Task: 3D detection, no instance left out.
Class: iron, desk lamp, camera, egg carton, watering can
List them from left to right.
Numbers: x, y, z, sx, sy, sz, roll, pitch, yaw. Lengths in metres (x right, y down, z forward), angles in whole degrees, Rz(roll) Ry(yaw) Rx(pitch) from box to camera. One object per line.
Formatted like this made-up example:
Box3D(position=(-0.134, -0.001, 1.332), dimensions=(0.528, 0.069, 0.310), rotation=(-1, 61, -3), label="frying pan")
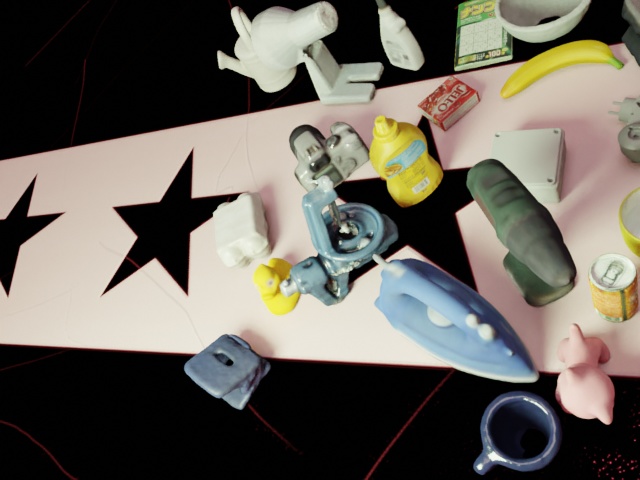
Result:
Box3D(position=(-0.150, -0.019, 1.106), dimensions=(0.107, 0.070, 0.150), rotation=(-25, 53, 15), label="egg carton")
Box3D(position=(-0.145, -0.425, 1.269), dimensions=(0.173, 0.195, 0.100), rotation=(-40, 50, 2), label="watering can")
Box3D(position=(-0.007, -0.381, 1.152), dimensions=(0.202, 0.214, 0.118), rotation=(6, 65, 32), label="desk lamp")
Box3D(position=(0.000, -0.179, 1.098), dimensions=(0.143, 0.101, 0.136), rotation=(-37, 50, 5), label="camera")
Box3D(position=(0.181, 0.101, 0.798), dimensions=(0.257, 0.142, 0.119), rotation=(32, 80, 39), label="iron")

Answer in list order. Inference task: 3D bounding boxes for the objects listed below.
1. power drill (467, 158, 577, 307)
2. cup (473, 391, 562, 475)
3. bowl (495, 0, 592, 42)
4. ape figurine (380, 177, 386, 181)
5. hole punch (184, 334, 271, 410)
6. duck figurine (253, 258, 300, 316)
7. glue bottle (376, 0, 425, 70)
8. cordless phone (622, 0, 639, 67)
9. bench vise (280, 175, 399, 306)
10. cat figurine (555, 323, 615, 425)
Box3D(position=(0.276, 0.004, 0.759), dimensions=(0.075, 0.209, 0.229), rotation=(-31, 51, 10), label="power drill")
Box3D(position=(0.243, 0.251, 0.702), dimensions=(0.118, 0.095, 0.091), rotation=(-43, 50, 0), label="cup")
Box3D(position=(0.404, -0.412, 1.027), dimensions=(0.167, 0.075, 0.167), rotation=(-14, 56, 22), label="bowl")
Box3D(position=(0.123, -0.150, 1.016), dimensions=(0.075, 0.092, 0.078), rotation=(22, 74, 37), label="ape figurine")
Box3D(position=(-0.155, 0.210, 0.955), dimensions=(0.108, 0.091, 0.101), rotation=(25, 76, 38), label="hole punch")
Box3D(position=(-0.084, 0.071, 1.003), dimensions=(0.077, 0.086, 0.104), rotation=(-17, 55, 20), label="duck figurine")
Box3D(position=(0.144, -0.404, 1.106), dimensions=(0.077, 0.174, 0.037), rotation=(30, 80, 39), label="glue bottle")
Box3D(position=(0.513, -0.352, 0.856), dimensions=(0.094, 0.186, 0.147), rotation=(-25, 52, 15), label="cordless phone")
Box3D(position=(0.017, 0.008, 0.897), dimensions=(0.121, 0.220, 0.207), rotation=(26, 77, 38), label="bench vise")
Box3D(position=(0.319, 0.164, 0.696), dimensions=(0.067, 0.118, 0.128), rotation=(-9, 58, 25), label="cat figurine")
